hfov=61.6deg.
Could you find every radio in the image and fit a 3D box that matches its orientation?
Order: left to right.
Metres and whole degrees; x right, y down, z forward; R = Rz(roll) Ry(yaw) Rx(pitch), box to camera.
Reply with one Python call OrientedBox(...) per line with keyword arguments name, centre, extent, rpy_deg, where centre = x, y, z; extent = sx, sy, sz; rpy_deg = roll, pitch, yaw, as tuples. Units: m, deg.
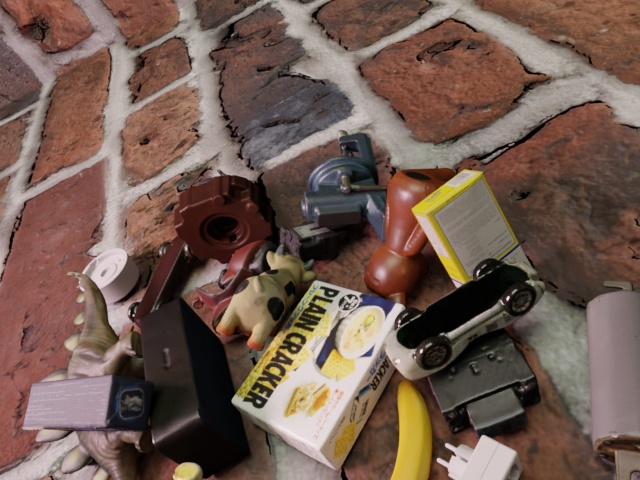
OrientedBox(name="radio", centre=(-0.177, 0.200, 0.746), extent=(0.073, 0.131, 0.230), rpy_deg=(-29, 41, 1))

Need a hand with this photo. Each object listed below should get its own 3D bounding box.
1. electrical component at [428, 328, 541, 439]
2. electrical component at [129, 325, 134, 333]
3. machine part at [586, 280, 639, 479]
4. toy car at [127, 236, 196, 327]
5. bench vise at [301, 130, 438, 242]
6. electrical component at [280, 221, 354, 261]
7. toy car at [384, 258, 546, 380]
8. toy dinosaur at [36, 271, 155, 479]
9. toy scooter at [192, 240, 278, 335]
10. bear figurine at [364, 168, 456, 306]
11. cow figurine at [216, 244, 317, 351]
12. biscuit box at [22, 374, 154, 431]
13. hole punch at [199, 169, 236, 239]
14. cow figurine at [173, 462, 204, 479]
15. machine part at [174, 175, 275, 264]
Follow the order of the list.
OrientedBox(name="electrical component", centre=(0.187, 0.162, 0.631), extent=(0.115, 0.058, 0.134), rpy_deg=(-27, 40, 7))
OrientedBox(name="electrical component", centre=(-0.285, 0.175, 0.901), extent=(0.102, 0.045, 0.078), rpy_deg=(-19, 40, 12))
OrientedBox(name="machine part", centre=(0.323, 0.140, 0.559), extent=(0.079, 0.079, 0.243), rpy_deg=(-3, 46, 27))
OrientedBox(name="toy car", centre=(-0.282, 0.074, 0.996), extent=(0.089, 0.053, 0.202), rpy_deg=(-12, 47, 35))
OrientedBox(name="bench vise", centre=(0.076, -0.106, 0.910), extent=(0.224, 0.128, 0.241), rpy_deg=(-12, 50, 6))
OrientedBox(name="electrical component", centre=(-0.002, -0.003, 0.909), extent=(0.119, 0.047, 0.075), rpy_deg=(-15, 35, -31))
OrientedBox(name="toy car", centre=(0.169, 0.089, 0.632), extent=(0.202, 0.056, 0.074), rpy_deg=(-31, 33, -4))
OrientedBox(name="toy dinosaur", centre=(-0.332, 0.211, 0.818), extent=(0.199, 0.105, 0.472), rpy_deg=(-26, 51, 8))
OrientedBox(name="toy scooter", centre=(-0.147, 0.076, 0.902), extent=(0.135, 0.075, 0.184), rpy_deg=(-2, 47, 40))
OrientedBox(name="bear figurine", centre=(0.140, 0.002, 0.767), extent=(0.132, 0.195, 0.120), rpy_deg=(-2, 22, -20))
OrientedBox(name="cow figurine", centre=(-0.071, 0.077, 0.791), extent=(0.086, 0.195, 0.127), rpy_deg=(28, 97, 8))
OrientedBox(name="biscuit box", centre=(-0.299, 0.212, 0.687), extent=(0.203, 0.059, 0.063), rpy_deg=(-14, 63, 36))
OrientedBox(name="hole punch", centre=(-0.186, -0.056, 1.019), extent=(0.116, 0.142, 0.092), rpy_deg=(-7, 42, 44))
OrientedBox(name="cow figurine", centre=(-0.209, 0.340, 0.639), extent=(0.167, 0.098, 0.068), rpy_deg=(-18, 31, -5))
OrientedBox(name="machine part", centre=(-0.168, -0.030, 0.951), extent=(0.179, 0.179, 0.056), rpy_deg=(-19, 45, 12))
